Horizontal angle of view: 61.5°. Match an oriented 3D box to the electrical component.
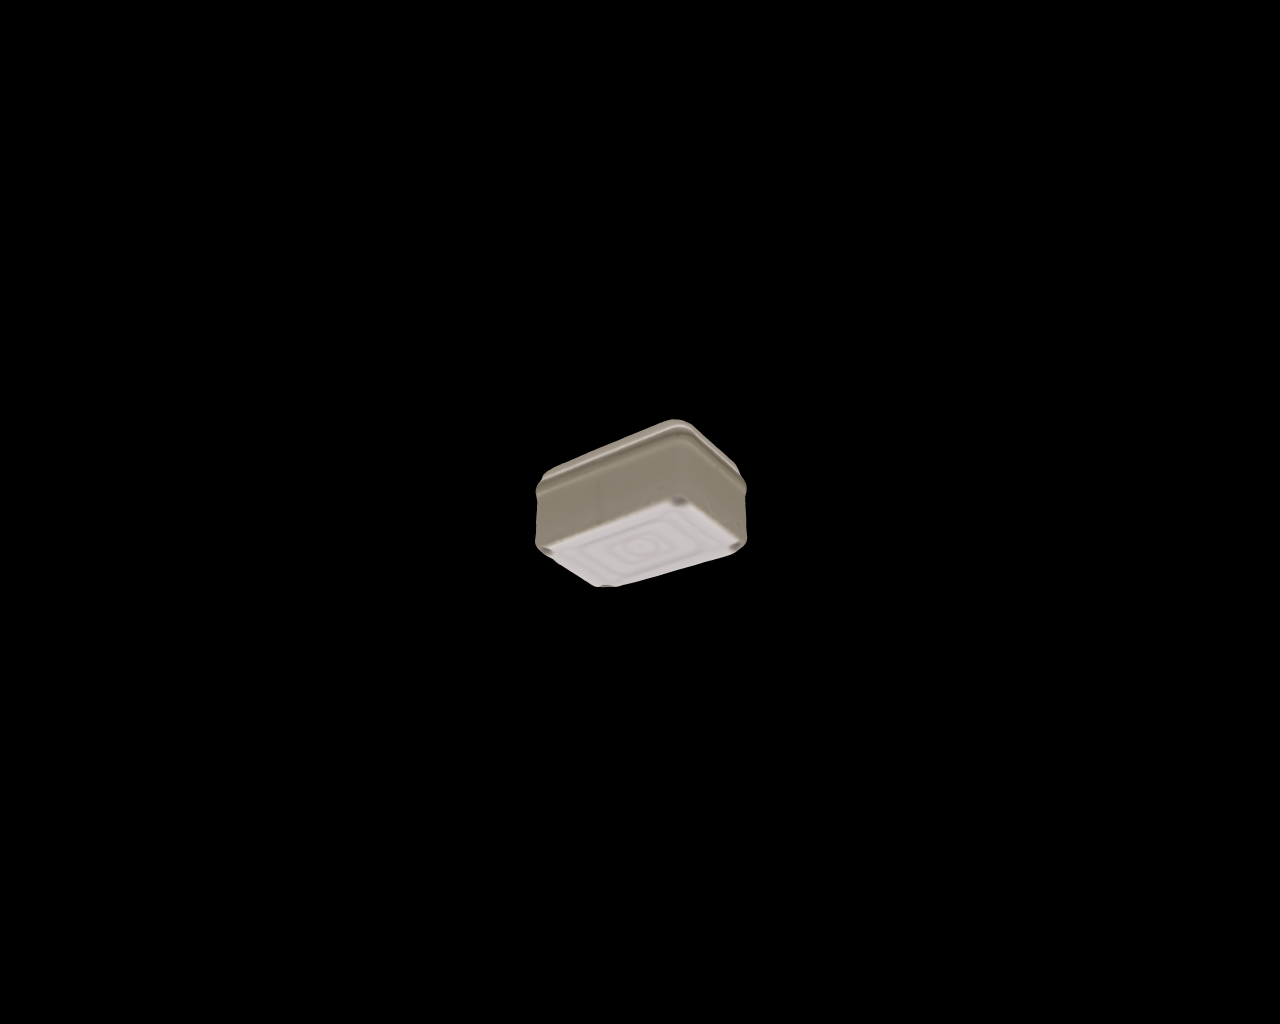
[{"bbox_3d":[0.001,-0.003,0.650,0.113,0.057,0.078,-19,-36,29],"label":"electrical component"}]
